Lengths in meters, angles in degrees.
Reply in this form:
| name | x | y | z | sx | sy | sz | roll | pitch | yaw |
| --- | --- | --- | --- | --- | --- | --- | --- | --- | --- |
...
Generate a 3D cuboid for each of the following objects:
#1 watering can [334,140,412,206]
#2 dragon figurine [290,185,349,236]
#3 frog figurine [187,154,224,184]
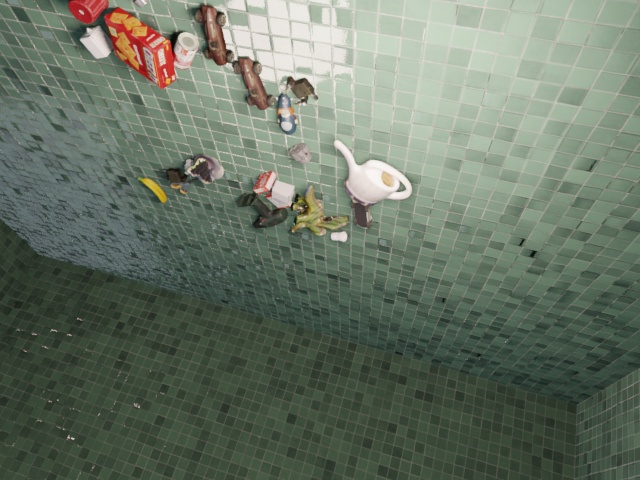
| name | x | y | z | sx | sy | sz | roll | pitch | yaw |
| --- | --- | --- | --- | --- | --- | --- | --- | --- | --- |
| watering can | 0.158 | -0.228 | 1.827 | 0.346 | 0.106 | 0.221 | 28 | 151 | -16 |
| dragon figurine | 0.007 | -0.110 | 2.176 | 0.242 | 0.124 | 0.403 | 8 | 157 | -16 |
| frog figurine | -0.465 | -0.292 | 2.143 | 0.137 | 0.122 | 0.160 | 6 | -174 | 6 |
